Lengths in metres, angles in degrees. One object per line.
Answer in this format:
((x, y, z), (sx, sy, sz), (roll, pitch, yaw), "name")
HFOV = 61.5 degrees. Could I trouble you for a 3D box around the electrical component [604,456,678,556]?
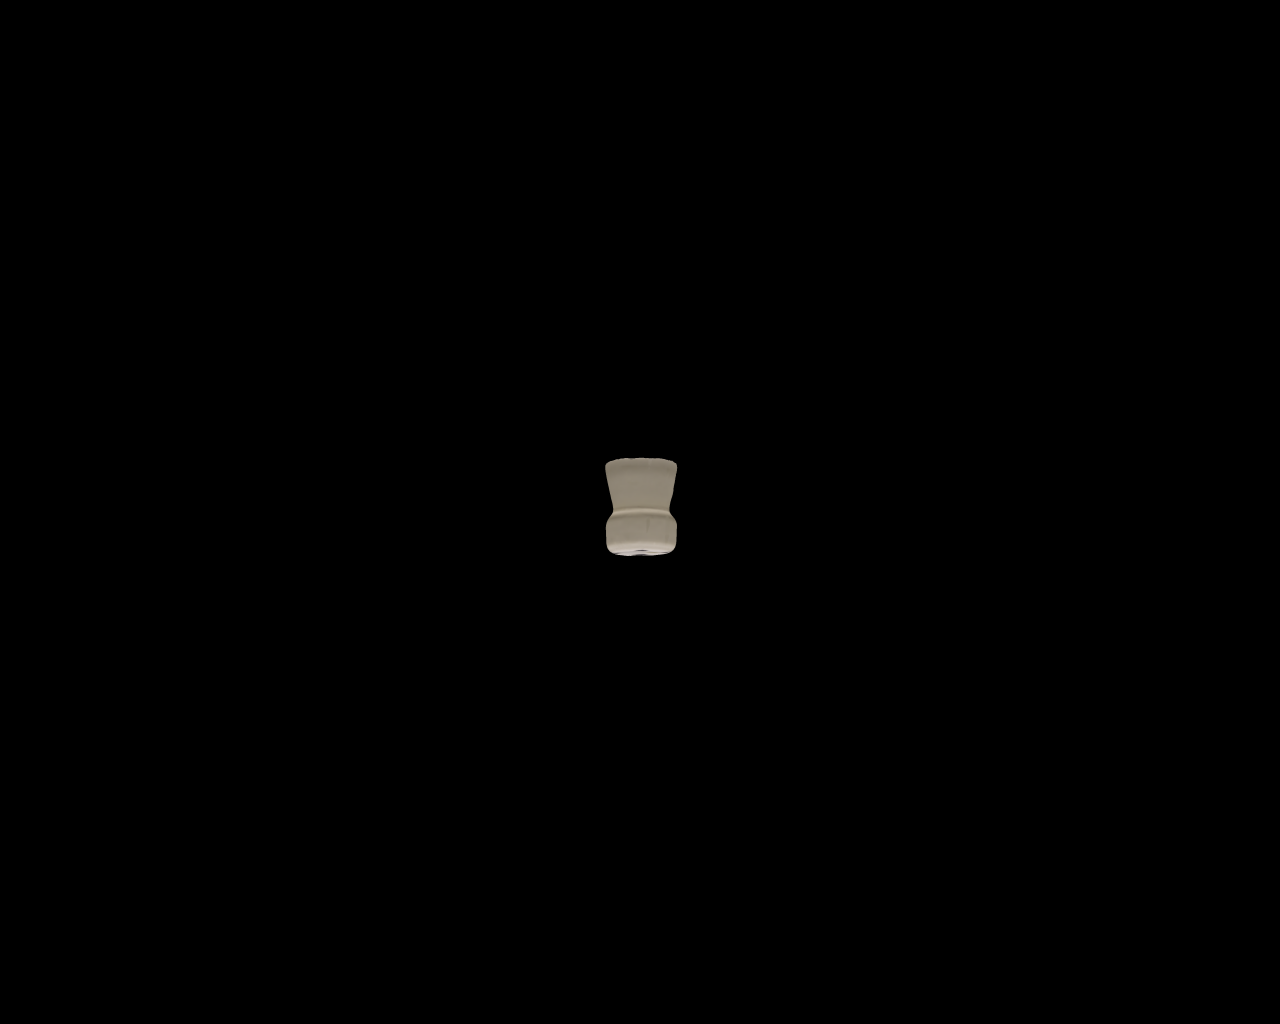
((0.001, -0.003, 0.650), (0.045, 0.055, 0.045), (0, -9, 0), "electrical component")
